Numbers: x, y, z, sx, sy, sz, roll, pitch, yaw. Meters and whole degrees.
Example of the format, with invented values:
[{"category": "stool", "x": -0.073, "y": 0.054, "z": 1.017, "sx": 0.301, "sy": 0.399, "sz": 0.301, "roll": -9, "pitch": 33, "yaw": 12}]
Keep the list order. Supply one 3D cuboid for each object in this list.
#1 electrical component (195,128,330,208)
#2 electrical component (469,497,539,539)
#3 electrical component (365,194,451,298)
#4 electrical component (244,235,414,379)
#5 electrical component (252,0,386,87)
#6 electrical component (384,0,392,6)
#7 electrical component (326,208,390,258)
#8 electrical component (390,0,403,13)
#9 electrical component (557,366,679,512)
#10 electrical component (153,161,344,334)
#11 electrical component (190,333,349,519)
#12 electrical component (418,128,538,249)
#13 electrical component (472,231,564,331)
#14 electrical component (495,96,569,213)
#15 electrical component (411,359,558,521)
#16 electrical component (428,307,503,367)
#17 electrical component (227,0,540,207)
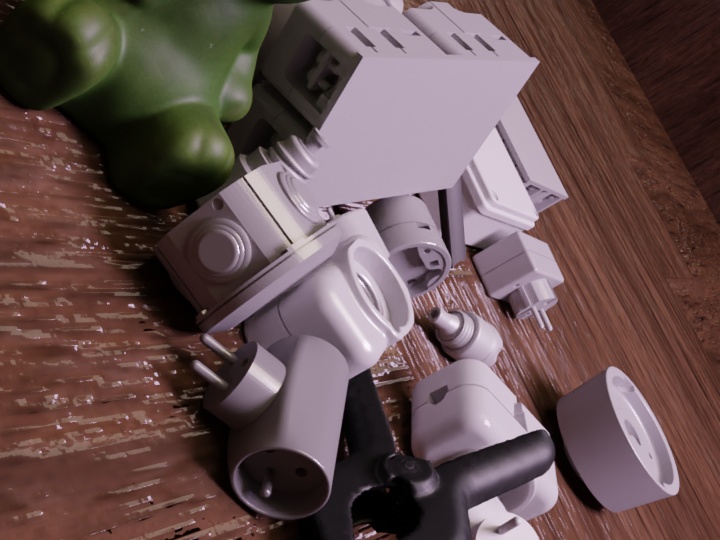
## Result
[{"category": "electrical component", "x": -0.049, "y": -0.044, "z": 0.556, "sx": 0.040, "sy": 0.078, "sz": 0.040, "roll": 50, "pitch": 9, "yaw": -11}, {"category": "electrical component", "x": 0.069, "y": 0.149, "z": 0.557, "sx": 0.044, "sy": 0.079, "sz": 0.077, "roll": -12, "pitch": 67, "yaw": -27}, {"category": "electrical component", "x": 0.026, "y": -0.016, "z": 0.697, "sx": 0.055, "sy": 0.055, "sz": 0.047, "roll": 35, "pitch": 29, "yaw": -44}, {"category": "electrical component", "x": -0.012, "y": 0.022, "z": 0.567, "sx": 0.053, "sy": 0.059, "sz": 0.095, "roll": 56, "pitch": 23, "yaw": -7}, {"category": "electrical component", "x": -0.038, "y": -0.149, "z": 0.667, "sx": 0.060, "sy": 0.108, "sz": 0.108, "roll": 58, "pitch": 22, "yaw": 15}, {"category": "electrical component", "x": 0.006, "y": -0.141, "z": 0.777, "sx": 0.113, "sy": 0.078, "sz": 0.057, "roll": 55, "pitch": 25, "yaw": -9}, {"category": "electrical component", "x": 0.000, "y": 0.000, "z": 0.641, "sx": 0.078, "sy": 0.040, "sz": 0.040, "roll": 62, "pitch": 23, "yaw": 6}, {"category": "electrical component", "x": -0.005, "y": -0.231, "z": 0.897, "sx": 0.074, "sy": 0.052, "sz": 0.138, "roll": 38, "pitch": 31, "yaw": -40}, {"category": "electrical component", "x": 0.196, "y": 0.137, "z": 0.843, "sx": 0.108, "sy": 0.060, "sz": 0.108, "roll": 45, "pitch": 27, "yaw": -30}, {"category": "electrical component", "x": -0.052, "y": -0.010, "z": 0.500, "sx": 0.051, "sy": 0.080, "sz": 0.080, "roll": 54, "pitch": 23, "yaw": -1}, {"category": "electrical component", "x": -0.043, "y": 0.058, "z": 0.480, "sx": 0.079, "sy": 0.043, "sz": 0.077, "roll": 41, "pitch": 29, "yaw": -19}, {"category": "electrical component", "x": 0.087, "y": -0.079, "z": 0.892, "sx": 0.109, "sy": 0.056, "sz": 0.108, "roll": 11, "pitch": 52, "yaw": -60}, {"category": "electrical component", "x": 0.140, "y": 0.016, "z": 0.895, "sx": 0.066, "sy": 0.047, "sz": 0.076, "roll": 16, "pitch": 48, "yaw": -58}, {"category": "electrical component", "x": 0.114, "y": -0.141, "z": 1.017, "sx": 0.105, "sy": 0.060, "sz": 0.186, "roll": 10, "pitch": 53, "yaw": -61}, {"category": "electrical component", "x": 0.074, "y": 0.108, "z": 0.642, "sx": 0.095, "sy": 0.054, "sz": 0.059, "roll": 47, "pitch": 26, "yaw": -26}, {"category": "electrical component", "x": 0.069, "y": 0.043, "z": 0.736, "sx": 0.061, "sy": 0.035, "sz": 0.035, "roll": 36, "pitch": 32, "yaw": -38}, {"category": "electrical component", "x": 0.013, "y": -0.101, "z": 0.645, "sx": 0.060, "sy": 0.105, "sz": 0.186, "roll": 47, "pitch": 32, "yaw": 22}]
